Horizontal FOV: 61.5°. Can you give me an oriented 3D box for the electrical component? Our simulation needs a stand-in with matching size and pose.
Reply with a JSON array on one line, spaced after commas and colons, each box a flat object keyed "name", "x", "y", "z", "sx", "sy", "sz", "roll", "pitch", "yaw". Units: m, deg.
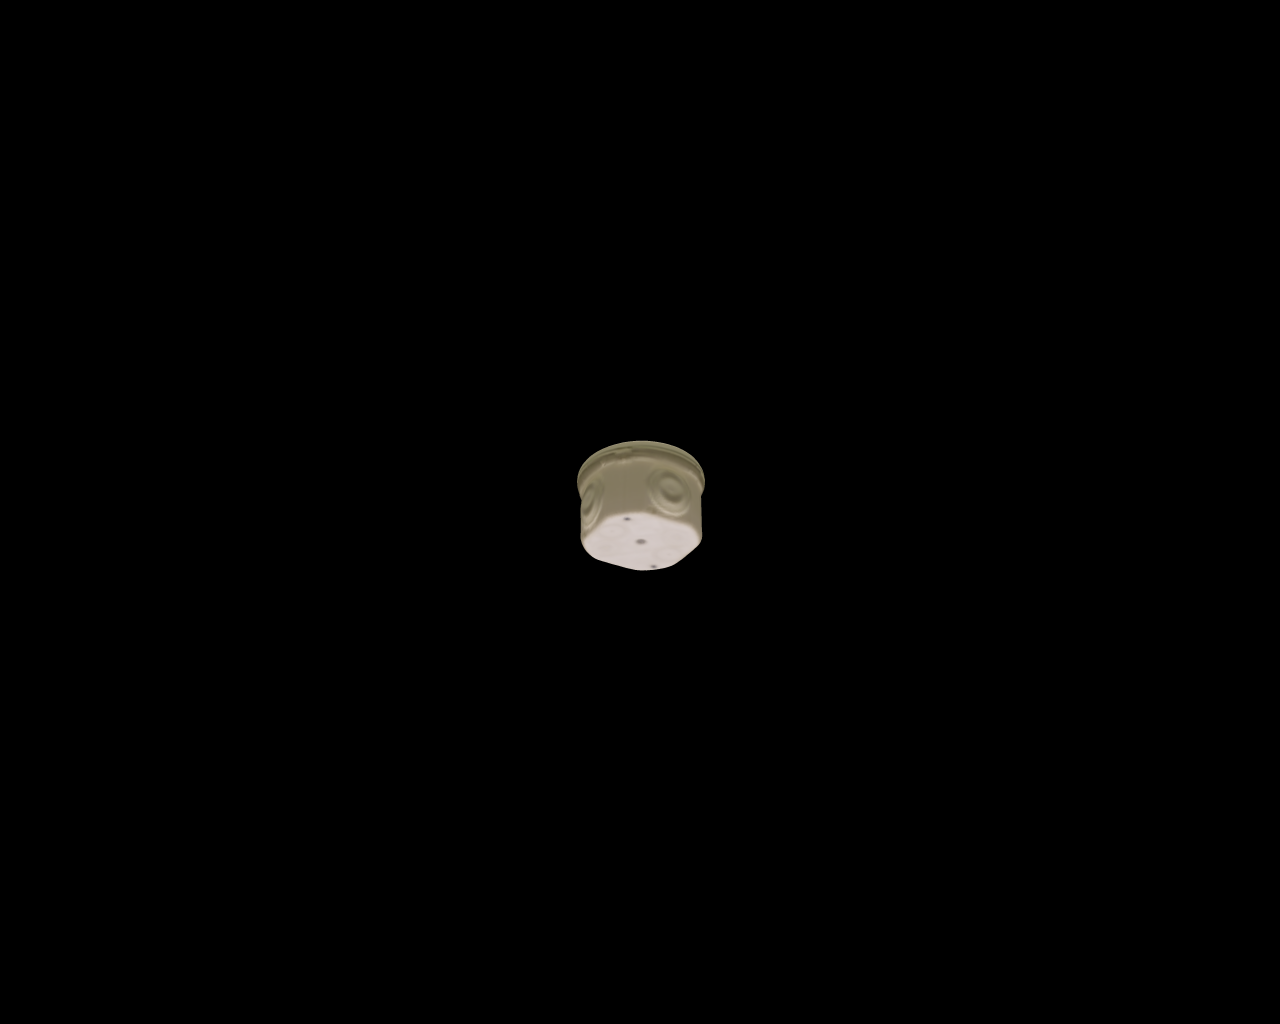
[{"name": "electrical component", "x": 0.001, "y": -0.003, "z": 0.650, "sx": 0.080, "sy": 0.051, "sz": 0.080, "roll": 0, "pitch": -32, "yaw": 0}]
